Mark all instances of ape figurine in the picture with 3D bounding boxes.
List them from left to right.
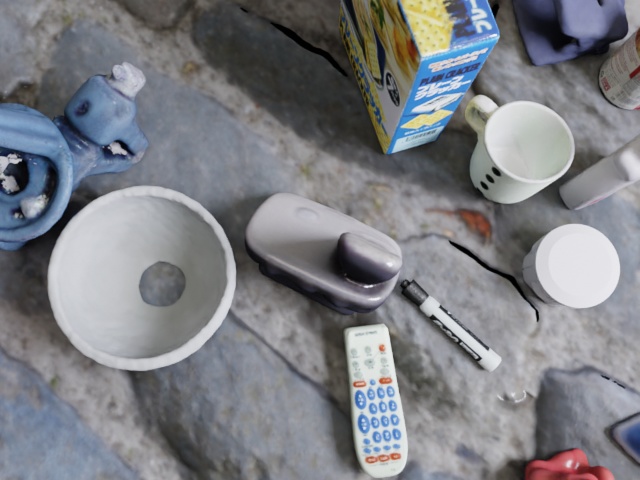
[{"bbox_3d":[0.226,0.225,0.508,0.078,0.092,0.076,23,81,3],"label":"ape figurine"}]

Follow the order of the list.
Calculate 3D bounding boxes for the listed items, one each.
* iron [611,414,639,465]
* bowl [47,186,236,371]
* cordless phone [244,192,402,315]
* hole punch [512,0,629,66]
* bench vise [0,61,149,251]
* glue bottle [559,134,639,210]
[{"bbox_3d":[0.410,0.203,0.490,0.258,0.141,0.119,11,80,1],"label":"iron"},{"bbox_3d":[-0.160,0.037,0.542,0.167,0.075,0.167,0,80,-1],"label":"bowl"},{"bbox_3d":[0.005,0.002,0.495,0.147,0.185,0.094,22,81,3],"label":"cordless phone"},{"bbox_3d":[0.265,-0.250,0.590,0.101,0.091,0.108,-12,81,-3],"label":"hole punch"},{"bbox_3d":[-0.253,-0.093,0.489,0.121,0.220,0.207,28,81,4],"label":"bench vise"},{"bbox_3d":[0.286,-0.072,0.518,0.078,0.173,0.037,-30,82,-5],"label":"glue bottle"}]
